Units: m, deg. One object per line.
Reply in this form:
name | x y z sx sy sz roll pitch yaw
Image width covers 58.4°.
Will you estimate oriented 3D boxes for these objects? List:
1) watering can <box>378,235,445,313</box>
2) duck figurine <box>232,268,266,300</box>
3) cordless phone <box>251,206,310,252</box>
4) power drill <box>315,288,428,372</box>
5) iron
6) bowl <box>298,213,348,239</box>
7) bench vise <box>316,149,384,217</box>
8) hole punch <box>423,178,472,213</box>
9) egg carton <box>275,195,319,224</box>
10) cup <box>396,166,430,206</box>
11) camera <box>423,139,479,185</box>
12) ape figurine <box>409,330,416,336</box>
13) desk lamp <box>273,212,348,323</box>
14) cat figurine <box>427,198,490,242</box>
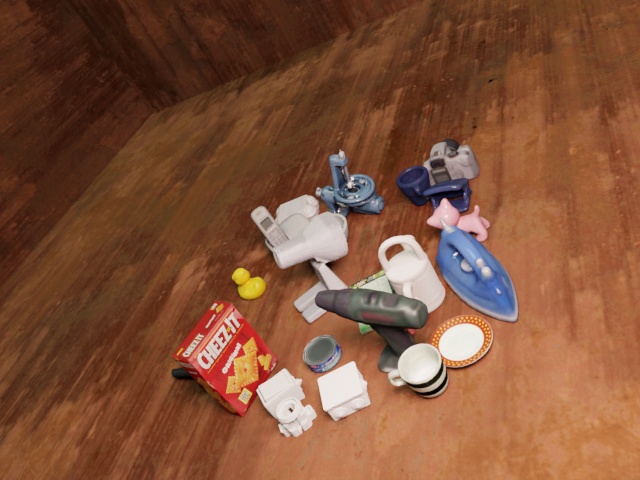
watering can | 0.192 0.062 1.259 0.101 0.194 0.172 -30 32 4
duck figurine | -0.209 0.118 1.636 0.104 0.086 0.078 6 48 45
cordless phone | -0.109 -0.042 1.673 0.148 0.185 0.093 -44 34 -18
power drill | 0.121 0.177 1.151 0.228 0.209 0.076 -6 41 36
iron | 0.326 0.053 1.205 0.118 0.142 0.257 -32 32 1
bowl | 0.015 0.006 1.605 0.167 0.075 0.167 -22 33 16
bench vise | 0.058 -0.152 1.645 0.206 0.220 0.121 -14 36 27
hole punch | 0.332 -0.127 1.495 0.108 0.091 0.101 -10 38 32
egg carton | -0.071 -0.080 1.803 0.150 0.070 0.107 -22 33 17
cup | 0.268 -0.135 1.558 0.091 0.095 0.117 -26 32 11
camera | 0.366 -0.234 1.603 0.142 0.101 0.137 -10 38 31
ape figurine | 0.162 0.163 1.245 0.075 0.092 0.078 -3 42 38
desk lamp | -0.010 0.061 1.418 0.203 0.214 0.117 -38 32 -8
cat figurine | 0.327 -0.050 1.368 0.127 0.118 0.067 -13 37 29
